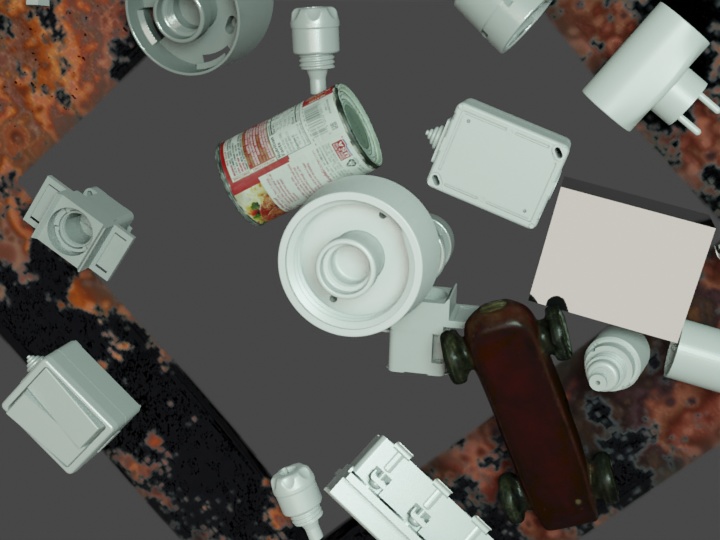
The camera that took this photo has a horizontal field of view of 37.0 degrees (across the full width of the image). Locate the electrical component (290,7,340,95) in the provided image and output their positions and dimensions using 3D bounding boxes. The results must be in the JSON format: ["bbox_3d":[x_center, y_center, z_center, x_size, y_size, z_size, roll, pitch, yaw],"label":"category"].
[{"bbox_3d":[-0.031,-0.157,0.772,0.035,0.035,0.061,1,106,12],"label":"electrical component"}]

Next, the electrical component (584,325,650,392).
[{"bbox_3d":[0.178,0.066,0.758,0.040,0.078,0.040,8,109,25],"label":"electrical component"}]

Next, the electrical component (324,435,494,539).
[{"bbox_3d":[0.040,0.186,0.817,0.121,0.078,0.063,43,79,0],"label":"electrical component"}]

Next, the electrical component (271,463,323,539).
[{"bbox_3d":[-0.046,0.187,0.855,0.035,0.035,0.061,-19,100,16],"label":"electrical component"}]

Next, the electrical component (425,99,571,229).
[{"bbox_3d":[0.092,-0.078,0.749,0.096,0.061,0.061,24,107,6],"label":"electrical component"}]

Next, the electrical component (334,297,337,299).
[{"bbox_3d":[0.000,0.000,0.790,0.045,0.055,0.045,3,103,12],"label":"electrical component"}]

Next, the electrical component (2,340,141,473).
[{"bbox_3d":[-0.238,0.106,0.865,0.096,0.061,0.062,45,108,0],"label":"electrical component"}]

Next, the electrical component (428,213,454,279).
[{"bbox_3d":[0.044,-0.016,0.777,0.045,0.055,0.045,3,103,12],"label":"electrical component"}]

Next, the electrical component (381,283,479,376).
[{"bbox_3d":[0.045,0.044,0.798,0.081,0.042,0.063,5,106,12],"label":"electrical component"}]

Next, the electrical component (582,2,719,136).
[{"bbox_3d":[0.205,-0.124,0.722,0.079,0.043,0.077,41,108,1],"label":"electrical component"}]

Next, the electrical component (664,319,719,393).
[{"bbox_3d":[0.260,0.066,0.754,0.081,0.043,0.043,16,106,8],"label":"electrical component"}]

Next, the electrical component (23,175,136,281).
[{"bbox_3d":[-0.210,-0.034,0.825,0.081,0.064,0.042,36,107,2],"label":"electrical component"}]

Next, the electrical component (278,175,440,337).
[{"bbox_3d":[-0.003,-0.007,0.727,0.108,0.060,0.108,3,103,12],"label":"electrical component"}]

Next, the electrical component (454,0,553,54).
[{"bbox_3d":[0.097,-0.183,0.728,0.047,0.055,0.055,43,108,4],"label":"electrical component"}]

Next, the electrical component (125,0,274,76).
[{"bbox_3d":[-0.118,-0.192,0.780,0.099,0.064,0.099,8,117,16],"label":"electrical component"}]

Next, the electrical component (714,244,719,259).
[{"bbox_3d":[0.282,-0.013,0.732,0.064,0.042,0.081,-37,92,21],"label":"electrical component"}]
